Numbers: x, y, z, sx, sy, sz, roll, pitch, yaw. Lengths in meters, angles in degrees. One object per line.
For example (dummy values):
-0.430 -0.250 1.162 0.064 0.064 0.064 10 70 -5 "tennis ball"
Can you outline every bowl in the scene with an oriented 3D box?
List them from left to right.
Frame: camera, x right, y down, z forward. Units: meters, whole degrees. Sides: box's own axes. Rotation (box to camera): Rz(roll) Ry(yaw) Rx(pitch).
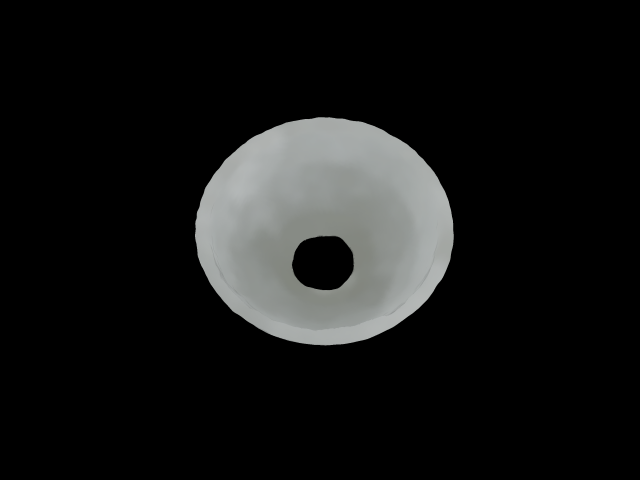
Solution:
0.004 0.001 0.400 0.167 0.075 0.167 0 63 0 "bowl"
